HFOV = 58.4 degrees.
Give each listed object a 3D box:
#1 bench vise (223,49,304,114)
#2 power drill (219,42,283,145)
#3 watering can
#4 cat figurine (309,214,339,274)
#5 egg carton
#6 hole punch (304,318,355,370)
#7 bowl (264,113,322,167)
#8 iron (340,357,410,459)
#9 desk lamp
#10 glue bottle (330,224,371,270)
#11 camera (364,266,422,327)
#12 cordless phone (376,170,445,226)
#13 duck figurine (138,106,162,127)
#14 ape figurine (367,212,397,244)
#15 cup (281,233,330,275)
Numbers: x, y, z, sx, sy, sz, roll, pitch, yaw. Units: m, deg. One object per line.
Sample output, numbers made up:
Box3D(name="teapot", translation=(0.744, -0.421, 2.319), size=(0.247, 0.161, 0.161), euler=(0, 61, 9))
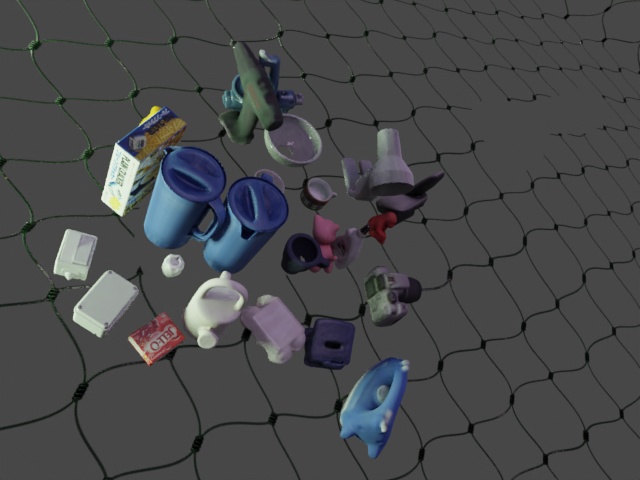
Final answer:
Box3D(name="bench vise", translation=(-0.136, -0.421, 1.531), size=(0.208, 0.219, 0.121), euler=(-12, 68, -34))
Box3D(name="power drill", translation=(-0.185, -0.356, 1.471), size=(0.076, 0.208, 0.229), euler=(-24, 75, -37))
Box3D(name="watering can", translation=(-0.209, 0.139, 1.169), size=(0.101, 0.193, 0.173), euler=(3, 61, -28))
Box3D(name="cat figurine", translation=(0.013, 0.005, 1.425), size=(0.067, 0.117, 0.127), euler=(-2, 63, -30))
Box3D(name="egg carton", translation=(-0.103, 0.197, 1.274), size=(0.150, 0.069, 0.107), euler=(49, 51, 5))
Box3D(name="hole punch", translation=(0.024, 0.239, 1.307), size=(0.109, 0.091, 0.101), euler=(12, 57, -23))
Box3D(name="bowl", translation=(-0.082, -0.258, 1.557), size=(0.168, 0.074, 0.167), euler=(14, 56, -22))
Box3D(name="iron", translation=(0.149, 0.345, 1.281), size=(0.119, 0.141, 0.259), euler=(36, 51, -6))
Box3D(name="desk lamp", translation=(0.158, -0.189, 1.562), size=(0.118, 0.213, 0.203), euler=(4, 60, -27))
Box3D(name="glue bottle", translation=(0.079, 0.006, 1.426), size=(0.037, 0.173, 0.078), euler=(-19, 72, -36))
Box3D(name="camera", translation=(0.198, 0.138, 1.460), size=(0.137, 0.100, 0.143), euler=(4, 60, -27))
Box3D(name="cordless phone", translation=(0.256, -0.132, 1.601), size=(0.148, 0.184, 0.094), euler=(-33, 81, -39))
Box3D(name="duck figurine", translation=(-0.395, -0.274, 1.382), size=(0.078, 0.086, 0.104), euler=(5, 60, -27))
Box3D(name="ape figurine", translation=(0.176, -0.043, 1.562), size=(0.076, 0.092, 0.078), euler=(46, 51, 3))
Box3D(name="cup", translation=(-0.043, 0.049, 1.382), size=(0.118, 0.094, 0.092), euler=(27, 52, -12))
